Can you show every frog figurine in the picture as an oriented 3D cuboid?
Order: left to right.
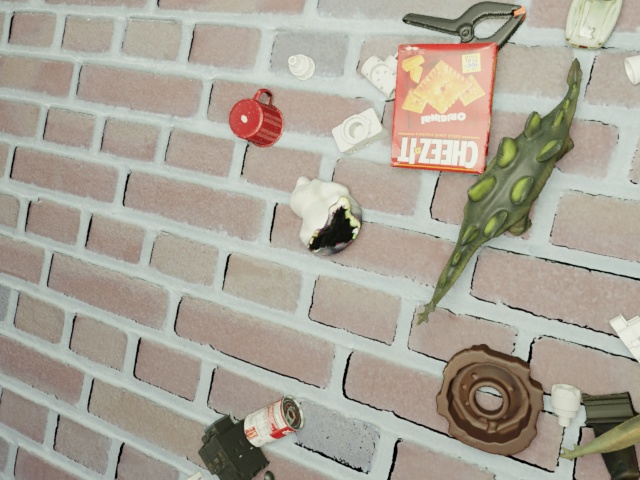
[{"bbox_3d":[0.003,-0.050,0.993,0.162,0.122,0.136,45,120,54],"label":"frog figurine"}]
